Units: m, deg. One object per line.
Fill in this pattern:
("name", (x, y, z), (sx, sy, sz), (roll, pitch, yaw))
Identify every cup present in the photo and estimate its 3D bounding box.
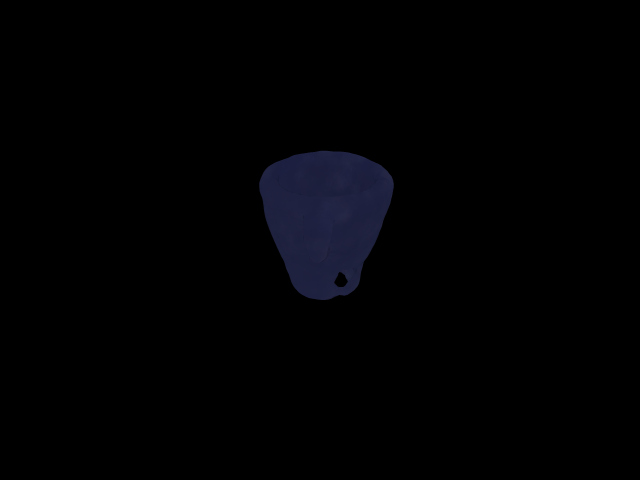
("cup", (0.004, 0.001, 0.400), (0.091, 0.095, 0.117), (2, 31, 3))
